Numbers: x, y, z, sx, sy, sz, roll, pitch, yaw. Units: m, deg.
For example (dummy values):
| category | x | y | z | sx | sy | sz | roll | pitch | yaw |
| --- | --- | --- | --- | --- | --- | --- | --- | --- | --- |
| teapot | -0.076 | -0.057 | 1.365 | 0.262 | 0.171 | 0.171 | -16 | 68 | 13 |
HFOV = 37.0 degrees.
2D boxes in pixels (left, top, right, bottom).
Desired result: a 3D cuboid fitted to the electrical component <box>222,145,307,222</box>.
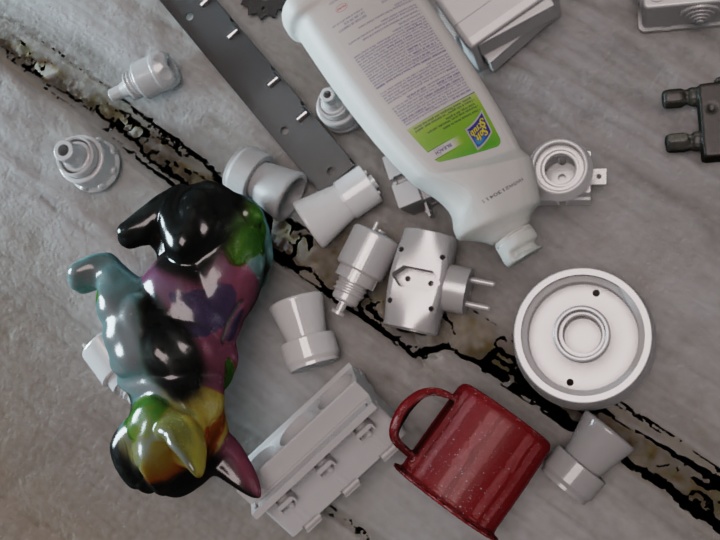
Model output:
| category | x | y | z | sx | sy | sz | roll | pitch | yaw |
| --- | --- | --- | --- | --- | --- | --- | --- | --- | --- |
| electrical component | -0.078 | -0.071 | 0.877 | 0.055 | 0.045 | 0.045 | 30 | 90 | 16 |

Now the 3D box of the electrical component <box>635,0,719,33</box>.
| category | x | y | z | sx | sy | sz | roll | pitch | yaw |
| --- | --- | --- | --- | --- | --- | --- | --- | --- | --- |
| electrical component | 0.256 | -0.234 | 0.818 | 0.100 | 0.048 | 0.099 | -3 | 82 | 13 |

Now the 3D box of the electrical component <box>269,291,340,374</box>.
| category | x | y | z | sx | sy | sz | roll | pitch | yaw |
| --- | --- | --- | --- | --- | --- | --- | --- | --- | --- |
| electrical component | -0.043 | 0.050 | 0.852 | 0.045 | 0.045 | 0.055 | -19 | 79 | 10 |

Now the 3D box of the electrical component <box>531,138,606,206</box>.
| category | x | y | z | sx | sy | sz | roll | pitch | yaw |
| --- | --- | --- | --- | --- | --- | --- | --- | --- | --- |
| electrical component | 0.153 | -0.072 | 0.817 | 0.066 | 0.055 | 0.048 | 0 | 82 | 14 |

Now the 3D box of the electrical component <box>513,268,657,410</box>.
| category | x | y | z | sx | sy | sz | roll | pitch | yaw |
| --- | --- | --- | --- | --- | --- | --- | --- | --- | --- |
| electrical component | 0.165 | 0.049 | 0.794 | 0.108 | 0.060 | 0.108 | -2 | 82 | 13 |

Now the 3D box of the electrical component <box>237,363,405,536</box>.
| category | x | y | z | sx | sy | sz | roll | pitch | yaw |
| --- | --- | --- | --- | --- | --- | --- | --- | --- | --- |
| electrical component | -0.029 | 0.139 | 0.822 | 0.121 | 0.078 | 0.063 | -43 | 104 | 4 |

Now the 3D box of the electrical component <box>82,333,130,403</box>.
| category | x | y | z | sx | sy | sz | roll | pitch | yaw |
| --- | --- | --- | --- | --- | --- | --- | --- | --- | --- |
| electrical component | -0.195 | 0.083 | 0.885 | 0.040 | 0.040 | 0.078 | -41 | 75 | 5 |

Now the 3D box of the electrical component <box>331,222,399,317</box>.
| category | x | y | z | sx | sy | sz | roll | pitch | yaw |
| --- | --- | --- | --- | --- | --- | --- | --- | --- | --- |
| electrical component | 0.000 | 0.000 | 0.851 | 0.040 | 0.040 | 0.078 | 27 | 89 | 16 |

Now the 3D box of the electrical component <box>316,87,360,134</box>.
| category | x | y | z | sx | sy | sz | roll | pitch | yaw |
| --- | --- | --- | --- | --- | --- | --- | --- | --- | --- |
| electrical component | -0.019 | -0.132 | 0.863 | 0.035 | 0.061 | 0.035 | -2 | 82 | 12 |

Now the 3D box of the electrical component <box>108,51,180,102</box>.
| category | x | y | z | sx | sy | sz | roll | pitch | yaw |
| --- | --- | --- | --- | --- | --- | --- | --- | --- | --- |
| electrical component | -0.187 | -0.162 | 0.922 | 0.061 | 0.035 | 0.035 | -23 | 77 | 12 |

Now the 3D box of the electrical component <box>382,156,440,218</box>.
| category | x | y | z | sx | sy | sz | roll | pitch | yaw |
| --- | --- | --- | --- | --- | --- | --- | --- | --- | --- |
| electrical component | 0.055 | -0.076 | 0.846 | 0.055 | 0.048 | 0.066 | -22 | 77 | 17 |

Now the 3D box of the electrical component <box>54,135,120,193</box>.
| category | x | y | z | sx | sy | sz | roll | pitch | yaw |
| --- | --- | --- | --- | --- | --- | --- | --- | --- | --- |
| electrical component | -0.236 | -0.094 | 0.909 | 0.048 | 0.062 | 0.048 | -2 | 82 | 13 |

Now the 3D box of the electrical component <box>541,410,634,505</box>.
| category | x | y | z | sx | sy | sz | roll | pitch | yaw |
| --- | --- | --- | --- | --- | --- | --- | --- | --- | --- |
| electrical component | 0.166 | 0.138 | 0.789 | 0.045 | 0.045 | 0.055 | 40 | 93 | 15 |

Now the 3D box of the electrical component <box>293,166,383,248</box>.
| category | x | y | z | sx | sy | sz | roll | pitch | yaw |
| --- | --- | --- | --- | --- | --- | --- | --- | --- | --- |
| electrical component | -0.015 | -0.053 | 0.862 | 0.065 | 0.044 | 0.044 | -34 | 76 | 2 |

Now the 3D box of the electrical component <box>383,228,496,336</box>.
| category | x | y | z | sx | sy | sz | roll | pitch | yaw |
| --- | --- | --- | --- | --- | --- | --- | --- | --- | --- |
| electrical component | 0.064 | 0.013 | 0.832 | 0.079 | 0.043 | 0.077 | 11 | 85 | 15 |

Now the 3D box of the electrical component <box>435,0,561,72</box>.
| category | x | y | z | sx | sy | sz | roll | pitch | yaw |
| --- | --- | --- | --- | --- | --- | --- | --- | --- | --- |
| electrical component | 0.105 | -0.200 | 0.843 | 0.096 | 0.062 | 0.061 | -34 | 76 | 7 |
